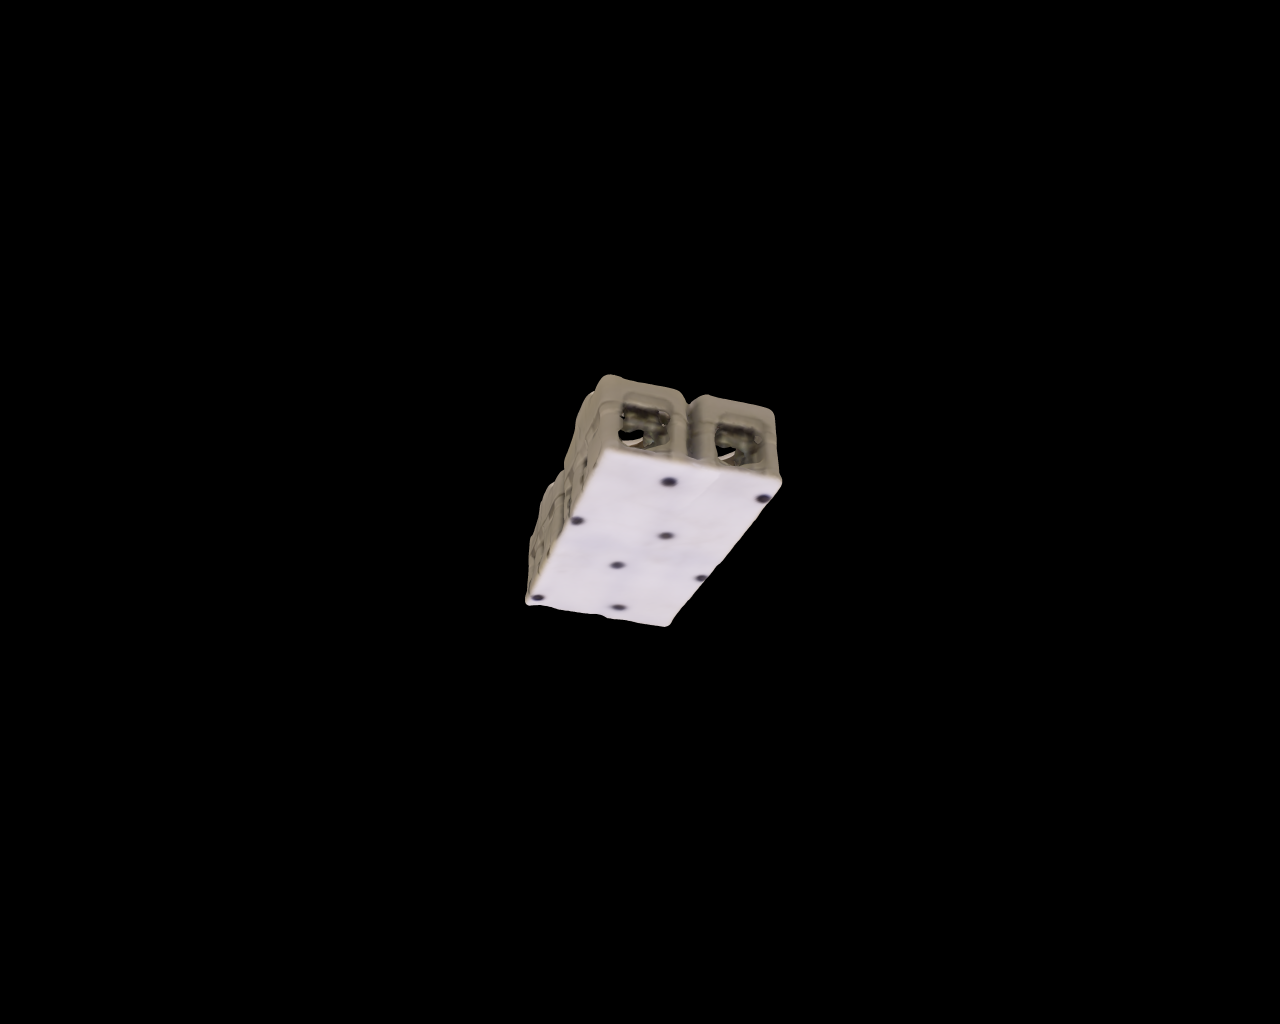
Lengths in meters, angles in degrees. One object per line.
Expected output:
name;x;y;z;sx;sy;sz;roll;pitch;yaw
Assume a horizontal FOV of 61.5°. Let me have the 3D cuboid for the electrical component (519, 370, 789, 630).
electrical component;0.001;-0.003;0.650;0.105;0.060;0.186;10;-34;-15
